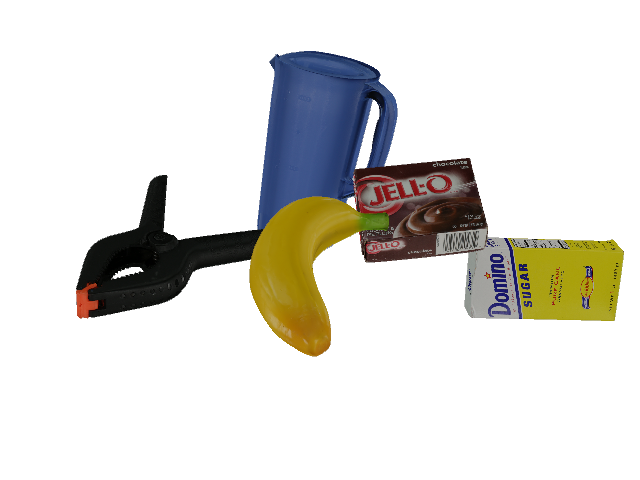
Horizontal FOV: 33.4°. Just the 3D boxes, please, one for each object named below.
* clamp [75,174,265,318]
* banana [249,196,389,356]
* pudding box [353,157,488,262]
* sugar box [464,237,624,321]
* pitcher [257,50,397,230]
[{"bbox_3d":[-0.149,0.006,0.962,0.165,0.036,0.209,27,39,31],"label":"clamp"},{"bbox_3d":[-0.008,0.010,0.645,0.070,0.037,0.197,4,24,13],"label":"banana"},{"bbox_3d":[0.090,-0.028,0.978,0.113,0.090,0.039,-5,-40,-3],"label":"pudding box"},{"bbox_3d":[0.264,0.046,1.268,0.176,0.093,0.048,0,19,-4],"label":"sugar box"},{"bbox_3d":[-0.002,-0.111,1.356,0.144,0.243,0.149,5,22,-15],"label":"pitcher"}]
